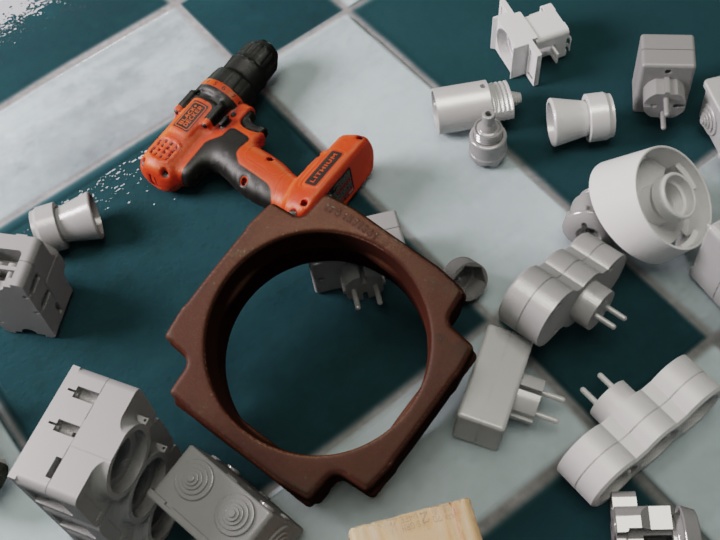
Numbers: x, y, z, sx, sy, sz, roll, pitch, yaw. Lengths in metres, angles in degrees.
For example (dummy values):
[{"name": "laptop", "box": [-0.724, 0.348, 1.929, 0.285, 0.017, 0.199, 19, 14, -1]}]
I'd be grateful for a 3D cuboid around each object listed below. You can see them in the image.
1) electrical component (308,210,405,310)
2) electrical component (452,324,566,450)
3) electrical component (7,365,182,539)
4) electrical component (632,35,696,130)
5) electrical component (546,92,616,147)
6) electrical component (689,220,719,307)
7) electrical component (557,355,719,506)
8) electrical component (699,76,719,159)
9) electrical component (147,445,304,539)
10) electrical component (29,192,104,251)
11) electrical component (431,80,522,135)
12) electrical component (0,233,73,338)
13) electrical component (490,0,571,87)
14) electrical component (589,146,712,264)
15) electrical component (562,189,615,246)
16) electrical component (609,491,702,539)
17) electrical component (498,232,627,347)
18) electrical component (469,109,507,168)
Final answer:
[{"name": "electrical component", "box": [0.000, 0.000, 0.915, 0.083, 0.047, 0.075, -13, 58, -2]}, {"name": "electrical component", "box": [0.122, 0.098, 0.843, 0.076, 0.047, 0.083, 18, 63, 9]}, {"name": "electrical component", "box": [-0.180, 0.148, 0.783, 0.062, 0.150, 0.089, 17, 62, 17]}, {"name": "electrical component", "box": [0.276, -0.163, 0.976, 0.047, 0.065, 0.076, 3, 59, 7]}, {"name": "electrical component", "box": [0.201, -0.137, 0.980, 0.055, 0.045, 0.045, -7, 58, 1]}, {"name": "electrical component", "box": [0.315, -0.012, 0.862, 0.062, 0.096, 0.061, -30, 63, -12]}, {"name": "electrical component", "box": [0.202, 0.110, 0.824, 0.138, 0.052, 0.073, -36, 62, -15]}, {"name": "electrical component", "box": [0.360, -0.132, 0.958, 0.100, 0.048, 0.099, -14, 58, -2]}, {"name": "electrical component", "box": [-0.096, 0.178, 0.788, 0.100, 0.099, 0.048, 35, 81, 23]}, {"name": "electrical component", "box": [-0.265, -0.042, 0.970, 0.055, 0.045, 0.045, -17, 59, -4]}, {"name": "electrical component", "box": [0.110, -0.154, 1.000, 0.081, 0.043, 0.043, -9, 58, 0]}, {"name": "electrical component", "box": [-0.286, 0.010, 0.914, 0.050, 0.089, 0.055, 7, 60, 10]}, {"name": "electrical component", "box": [0.165, -0.223, 1.039, 0.064, 0.042, 0.081, -20, 59, -10]}, {"name": "electrical component", "box": [0.243, -0.054, 0.899, 0.099, 0.064, 0.099, 10, 71, -30]}, {"name": "electrical component", "box": [0.204, -0.052, 0.929, 0.048, 0.048, 0.062, 14, 54, 14]}, {"name": "electrical component", "box": [0.211, 0.198, 0.768, 0.057, 0.058, 0.078, -3, 59, 7]}, {"name": "electrical component", "box": [0.177, 0.023, 0.855, 0.074, 0.052, 0.138, 35, 38, 24]}, {"name": "electrical component", "box": [0.116, -0.121, 0.969, 0.035, 0.061, 0.035, -3, 58, 4]}]
